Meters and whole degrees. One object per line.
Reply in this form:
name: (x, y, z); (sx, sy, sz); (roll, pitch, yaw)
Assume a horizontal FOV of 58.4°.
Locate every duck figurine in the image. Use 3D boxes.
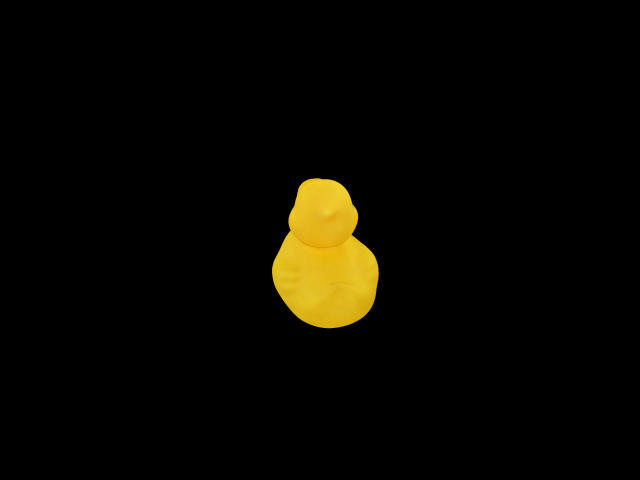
duck figurine: (0.004, 0.001, 0.400); (0.077, 0.086, 0.104); (-8, 43, -8)
